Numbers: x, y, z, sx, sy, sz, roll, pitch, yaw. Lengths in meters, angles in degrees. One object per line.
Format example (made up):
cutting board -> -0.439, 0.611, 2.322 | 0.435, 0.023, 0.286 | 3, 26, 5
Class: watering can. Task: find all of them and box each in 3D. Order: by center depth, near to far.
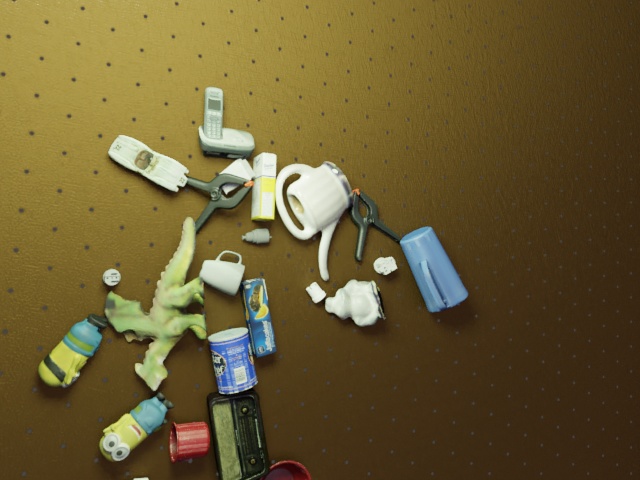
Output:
watering can -> 0.004, -0.074, 1.462 | 0.227, 0.104, 0.342 | -37, 114, -22

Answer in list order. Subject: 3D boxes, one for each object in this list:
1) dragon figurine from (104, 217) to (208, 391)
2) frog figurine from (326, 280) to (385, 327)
dragon figurine -> -0.400, 0.158, 1.255 | 0.243, 0.122, 0.409 | -7, 94, -11
frog figurine -> 0.100, 0.188, 1.491 | 0.159, 0.124, 0.136 | -15, 104, 13
